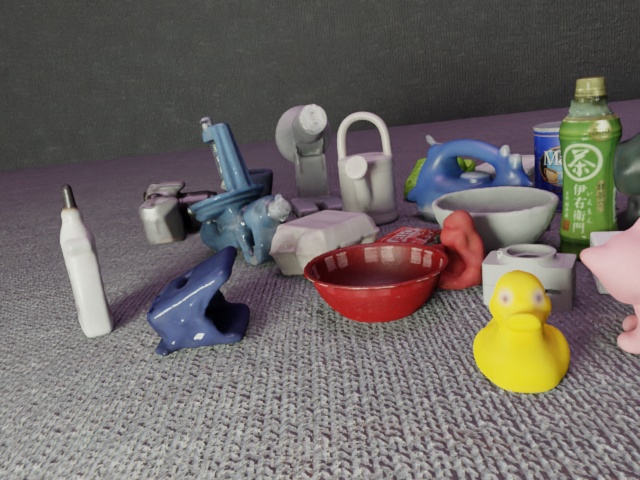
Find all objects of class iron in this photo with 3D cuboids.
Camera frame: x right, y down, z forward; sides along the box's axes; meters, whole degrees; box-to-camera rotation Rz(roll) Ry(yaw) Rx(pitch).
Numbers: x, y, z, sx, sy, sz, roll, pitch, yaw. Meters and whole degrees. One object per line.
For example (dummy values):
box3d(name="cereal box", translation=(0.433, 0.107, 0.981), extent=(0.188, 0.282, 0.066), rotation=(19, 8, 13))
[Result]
box3d(name="iron", translation=(0.263, -0.102, 0.943), extent=(0.119, 0.141, 0.257), rotation=(-17, 19, -33))

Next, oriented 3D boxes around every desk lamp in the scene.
box3d(name="desk lamp", translation=(-0.017, -0.168, 1.164), extent=(0.118, 0.214, 0.203), rotation=(-9, 16, -10))

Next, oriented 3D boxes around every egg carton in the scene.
box3d(name="egg carton", translation=(0.007, 0.003, 0.807), extent=(0.107, 0.069, 0.151), rotation=(8, 21, 42))

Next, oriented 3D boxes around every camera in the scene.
box3d(name="camera", translation=(-0.264, -0.062, 1.094), extent=(0.137, 0.101, 0.143), rotation=(-8, 15, -4))

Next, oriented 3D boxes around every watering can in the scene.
box3d(name="watering can", translation=(0.082, -0.127, 1.009), extent=(0.101, 0.194, 0.172), rotation=(-8, 16, -6))

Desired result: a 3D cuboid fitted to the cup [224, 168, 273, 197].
box3d(name="cup", translation=(-0.143, -0.089, 1.153), extent=(0.091, 0.095, 0.118), rotation=(6, 20, 39))

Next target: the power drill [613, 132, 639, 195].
box3d(name="power drill", translation=(0.377, -0.024, 0.489), extent=(0.228, 0.208, 0.076), rotation=(3, 18, 30))

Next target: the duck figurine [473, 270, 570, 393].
box3d(name="duck figurine", translation=(0.168, 0.066, 0.481), extent=(0.077, 0.086, 0.105), rotation=(-3, 16, 15))

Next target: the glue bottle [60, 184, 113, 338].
box3d(name="glue bottle", translation=(-0.275, 0.021, 0.662), extent=(0.037, 0.173, 0.078), rotation=(-14, 17, -25))

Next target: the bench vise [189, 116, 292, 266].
box3d(name="bench vise", translation=(-0.116, -0.081, 0.878), extent=(0.206, 0.220, 0.122), rotation=(2, 18, 29))

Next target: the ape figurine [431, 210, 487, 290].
box3d(name="ape figurine", translation=(0.163, 0.010, 0.673), extent=(0.076, 0.092, 0.077), rotation=(-13, 17, -21))

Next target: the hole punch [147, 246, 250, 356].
box3d(name="hole punch", translation=(-0.132, 0.061, 0.614), extent=(0.101, 0.091, 0.108), rotation=(-7, 15, -2))

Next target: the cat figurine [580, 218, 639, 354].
box3d(name="cat figurine", translation=(0.291, 0.035, 0.481), extent=(0.127, 0.118, 0.067), rotation=(4, 19, 33))

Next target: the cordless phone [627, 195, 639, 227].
box3d(name="cordless phone", translation=(0.442, -0.069, 0.668), extent=(0.147, 0.185, 0.094), rotation=(8, 21, 43))

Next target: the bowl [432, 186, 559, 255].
box3d(name="bowl", translation=(0.241, -0.022, 0.789), extent=(0.167, 0.075, 0.167), rotation=(-6, 15, 2))
